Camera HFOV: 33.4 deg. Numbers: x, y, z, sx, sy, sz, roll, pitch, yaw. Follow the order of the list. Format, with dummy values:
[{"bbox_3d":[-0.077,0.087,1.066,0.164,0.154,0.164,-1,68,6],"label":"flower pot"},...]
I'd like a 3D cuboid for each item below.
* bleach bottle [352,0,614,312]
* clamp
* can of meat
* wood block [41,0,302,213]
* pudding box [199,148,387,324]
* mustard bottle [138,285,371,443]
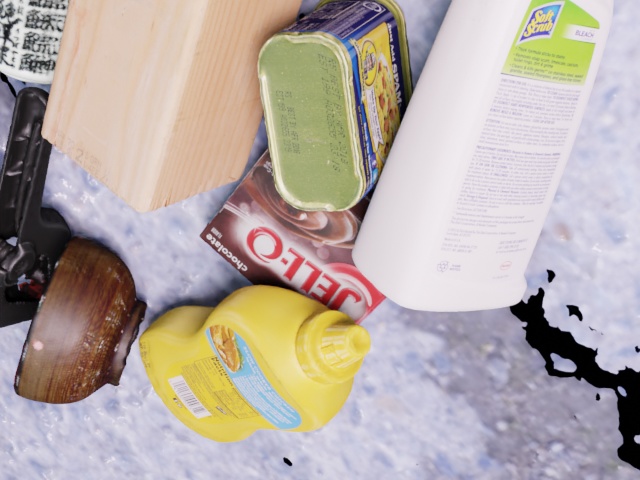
[{"bbox_3d":[0.100,-0.084,0.536,0.068,0.102,0.251,45,124,42],"label":"bleach bottle"},{"bbox_3d":[-0.200,-0.001,0.683,0.036,0.210,0.164,36,81,14],"label":"clamp"},{"bbox_3d":[0.011,-0.075,0.578,0.058,0.083,0.102,2,115,24],"label":"can of meat"},{"bbox_3d":[-0.071,-0.130,0.576,0.090,0.090,0.206,37,125,22],"label":"wood block"},{"bbox_3d":[-0.004,0.001,0.649,0.113,0.039,0.090,43,125,1],"label":"pudding box"},{"bbox_3d":[-0.034,0.074,0.650,0.192,0.058,0.096,-20,108,53],"label":"mustard bottle"}]
